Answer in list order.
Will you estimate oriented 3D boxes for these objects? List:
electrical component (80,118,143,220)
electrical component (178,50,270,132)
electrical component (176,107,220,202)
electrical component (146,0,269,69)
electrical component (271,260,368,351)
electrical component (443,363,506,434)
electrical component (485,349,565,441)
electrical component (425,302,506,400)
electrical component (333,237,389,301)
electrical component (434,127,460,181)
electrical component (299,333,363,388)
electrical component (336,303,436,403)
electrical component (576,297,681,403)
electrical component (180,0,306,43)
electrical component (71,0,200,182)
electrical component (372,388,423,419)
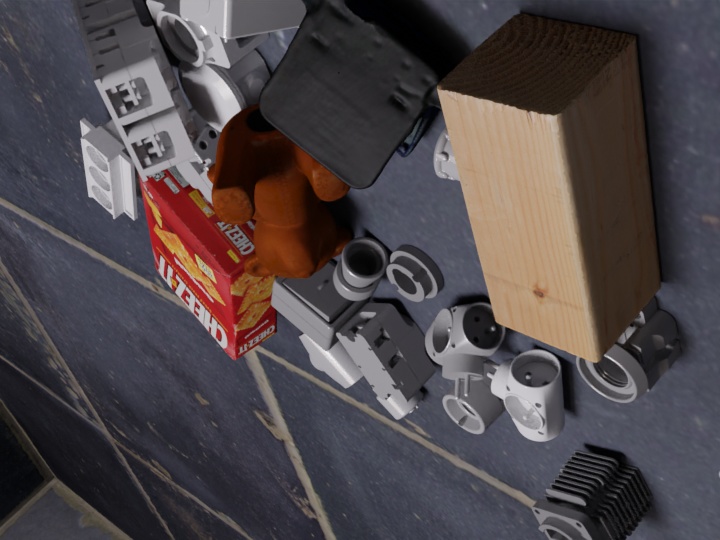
[{"bbox_3d":[-0.277,-0.121,1.234,0.079,0.063,0.121,40,153,12],"label":"electrical component"},{"bbox_3d":[-0.118,-0.164,0.953,0.080,0.051,0.080,35,152,22],"label":"electrical component"},{"bbox_3d":[-0.146,-0.114,1.061,0.095,0.054,0.059,54,153,-16],"label":"electrical component"},{"bbox_3d":[-0.131,-0.208,0.904,0.089,0.056,0.050,24,146,37],"label":"electrical component"},{"bbox_3d":[-0.046,0.023,1.099,0.096,0.062,0.061,39,153,14],"label":"electrical component"},{"bbox_3d":[0.112,0.122,1.023,0.055,0.047,0.055,35,152,22],"label":"electrical component"},{"bbox_3d":[0.143,0.104,0.953,0.079,0.044,0.077,29,148,35],"label":"electrical component"},{"bbox_3d":[0.092,0.075,0.958,0.044,0.079,0.077,10,161,-19],"label":"electrical component"},{"bbox_3d":[0.000,0.000,1.018,0.045,0.045,0.055,42,154,8],"label":"electrical component"},{"bbox_3d":[0.088,-0.081,0.777,0.062,0.048,0.048,24,147,25],"label":"electrical component"},{"bbox_3d":[-0.032,0.091,1.194,0.077,0.044,0.079,48,154,-4],"label":"electrical component"},{"bbox_3d":[0.029,0.080,1.074,0.050,0.056,0.089,-1,128,56],"label":"electrical component"},{"bbox_3d":[0.198,0.061,0.798,0.058,0.057,0.078,21,144,42],"label":"electrical component"},{"bbox_3d":[-0.077,-0.211,0.788,0.062,0.096,0.061,34,130,38],"label":"electrical component"},{"bbox_3d":[-0.201,-0.179,0.966,0.186,0.060,0.105,-118,7,-48],"label":"electrical component"},{"bbox_3d":[0.033,0.124,1.150,0.078,0.040,0.040,47,154,-2],"label":"electrical component"}]
